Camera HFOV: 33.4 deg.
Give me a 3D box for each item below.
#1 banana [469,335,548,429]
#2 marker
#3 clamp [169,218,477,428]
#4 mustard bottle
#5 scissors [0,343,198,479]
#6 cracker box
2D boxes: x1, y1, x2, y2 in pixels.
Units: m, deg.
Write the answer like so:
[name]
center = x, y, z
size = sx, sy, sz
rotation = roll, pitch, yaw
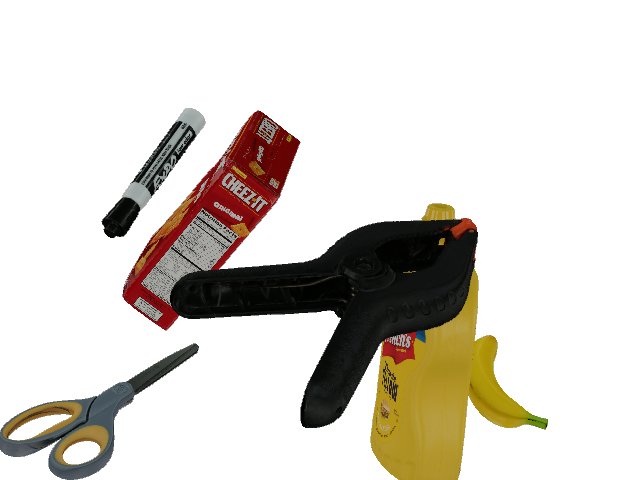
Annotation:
[banana]
center = 0.203, 0.169, 1.265
size = 0.069, 0.037, 0.198
rotation = 10, 24, -15
[marker]
center = -0.118, -0.048, 0.757
size = 0.020, 0.121, 0.020
rotation = 20, -35, 14
[clamp]
center = 0.023, 0.034, 0.544
size = 0.171, 0.039, 0.120
rotation = -19, 45, -25
[mustard bottle]
center = 0.075, 0.069, 0.748
size = 0.058, 0.192, 0.096
rotation = 1, 16, -14
[scissors]
center = -0.158, 0.137, 0.863
size = 0.201, 0.016, 0.096
rotation = -18, 37, -36
[cracker box]
center = -0.121, -0.026, 1.184
size = 0.072, 0.214, 0.164
rotation = 37, 25, -11
